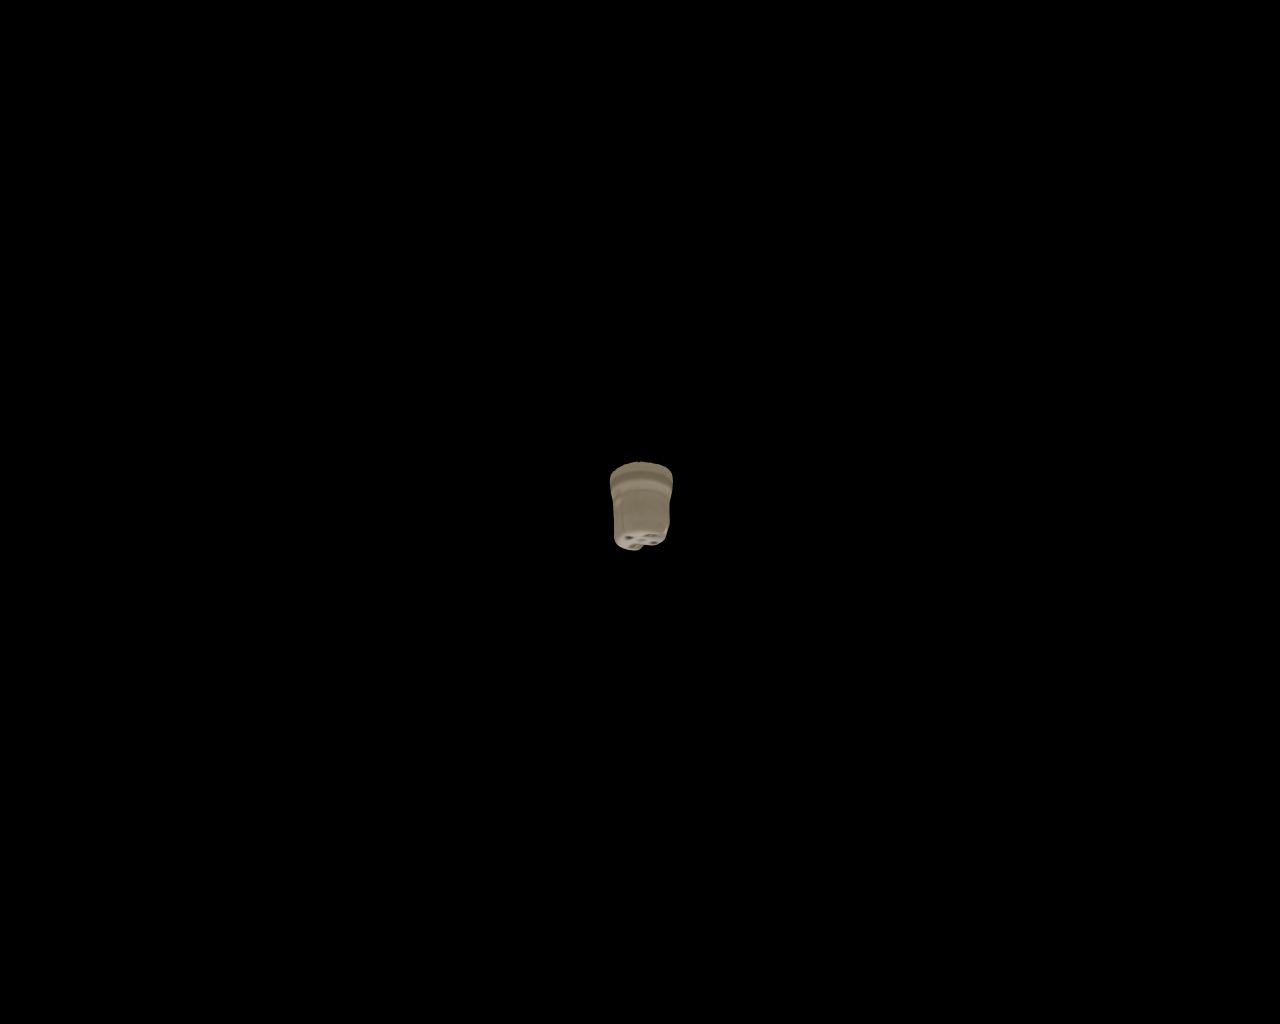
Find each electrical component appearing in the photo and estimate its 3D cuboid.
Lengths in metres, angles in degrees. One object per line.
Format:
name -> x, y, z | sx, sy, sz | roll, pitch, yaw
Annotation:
electrical component -> 0.001, -0.003, 0.650 | 0.040, 0.046, 0.040 | 0, -27, 0
